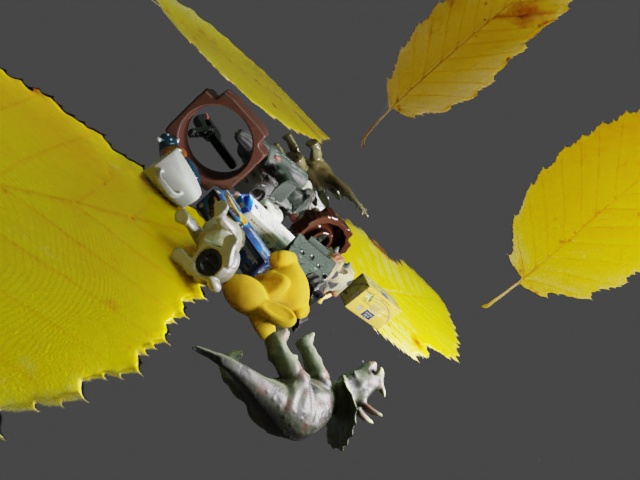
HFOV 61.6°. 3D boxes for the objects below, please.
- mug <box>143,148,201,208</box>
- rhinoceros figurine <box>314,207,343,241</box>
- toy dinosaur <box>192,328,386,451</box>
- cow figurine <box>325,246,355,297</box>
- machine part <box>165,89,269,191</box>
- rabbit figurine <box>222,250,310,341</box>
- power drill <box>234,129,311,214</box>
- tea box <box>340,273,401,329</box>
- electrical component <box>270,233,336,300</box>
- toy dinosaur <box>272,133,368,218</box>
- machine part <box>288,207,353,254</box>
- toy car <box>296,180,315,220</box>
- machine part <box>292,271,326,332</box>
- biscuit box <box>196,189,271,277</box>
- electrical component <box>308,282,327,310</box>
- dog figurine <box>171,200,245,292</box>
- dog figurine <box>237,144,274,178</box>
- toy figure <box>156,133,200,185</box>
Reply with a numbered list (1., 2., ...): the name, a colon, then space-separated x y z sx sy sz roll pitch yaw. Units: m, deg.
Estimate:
1. mug: -0.285 -0.115 1.064 0.107 0.081 0.110 54 7 -22
2. rhinoceros figurine: 0.022 -0.025 1.662 0.073 0.112 0.190 17 -14 33
3. toy dinosaur: -0.039 0.250 0.854 0.404 0.131 0.192 13 39 -56
4. cow figurine: 0.036 0.085 1.418 0.085 0.127 0.194 53 13 22
5. machine part: -0.235 -0.231 1.246 0.201 0.201 0.087 46 14 -15
6. rabbit figurine: -0.109 0.111 1.028 0.173 0.122 0.162 7 53 -49
7. power drill: -0.112 -0.168 1.356 0.232 0.086 0.207 31 17 -39
8. tea box: 0.148 0.180 1.567 0.169 0.098 0.068 36 19 -37
9. electrical component: -0.033 0.052 1.194 0.115 0.058 0.134 40 43 -8
10. toy dinosaur: -0.018 -0.195 1.590 0.472 0.105 0.198 39 -18 50
11. machine part: -0.003 -0.004 1.445 0.179 0.179 0.056 38 17 -39
12. toy car: -0.045 -0.068 1.511 0.073 0.056 0.201 -119 -148 -82
13. machine part: -0.038 0.122 1.112 0.039 0.138 0.084 5 44 -35
14. biscuit box: -0.181 -0.015 1.156 0.203 0.063 0.059 53 16 11
15. electrical component: -0.025 0.113 1.281 0.047 0.075 0.119 46 13 -12
16. dog figurine: -0.184 0.027 1.013 0.190 0.121 0.172 58 32 -70
17. dog figurine: -0.160 -0.204 1.587 0.191 0.108 0.219 36 18 -40
18. toy figure: -0.312 -0.170 1.162 0.155 0.058 0.064 53 9 27
